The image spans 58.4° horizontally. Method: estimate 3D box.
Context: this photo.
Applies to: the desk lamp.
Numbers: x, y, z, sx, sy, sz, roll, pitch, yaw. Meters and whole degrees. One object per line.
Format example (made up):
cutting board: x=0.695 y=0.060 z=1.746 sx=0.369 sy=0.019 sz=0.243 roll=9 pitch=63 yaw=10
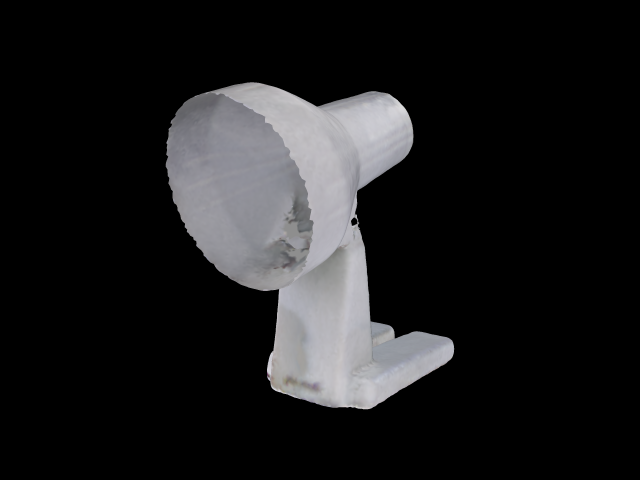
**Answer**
desk lamp: x=0.004 y=0.001 z=0.400 sx=0.117 sy=0.213 sz=0.204 roll=7 pitch=11 yaw=39
